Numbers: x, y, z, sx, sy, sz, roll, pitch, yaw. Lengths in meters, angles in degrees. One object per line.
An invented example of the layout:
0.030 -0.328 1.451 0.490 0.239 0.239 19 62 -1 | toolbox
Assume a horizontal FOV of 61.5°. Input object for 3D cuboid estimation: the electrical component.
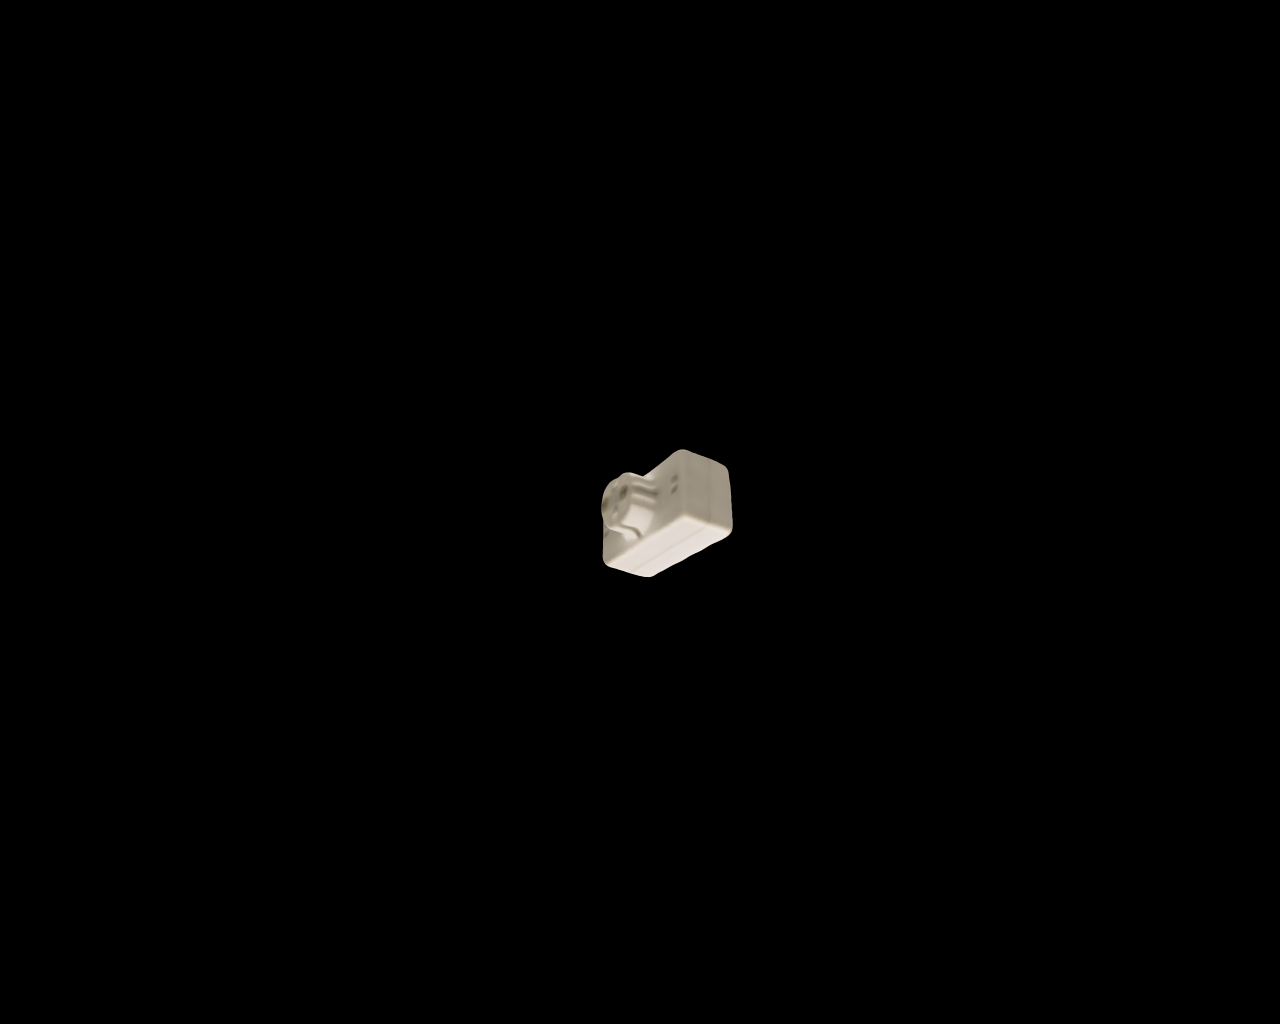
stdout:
0.001 -0.003 0.650 0.076 0.047 0.083 19 -34 -31 | electrical component
